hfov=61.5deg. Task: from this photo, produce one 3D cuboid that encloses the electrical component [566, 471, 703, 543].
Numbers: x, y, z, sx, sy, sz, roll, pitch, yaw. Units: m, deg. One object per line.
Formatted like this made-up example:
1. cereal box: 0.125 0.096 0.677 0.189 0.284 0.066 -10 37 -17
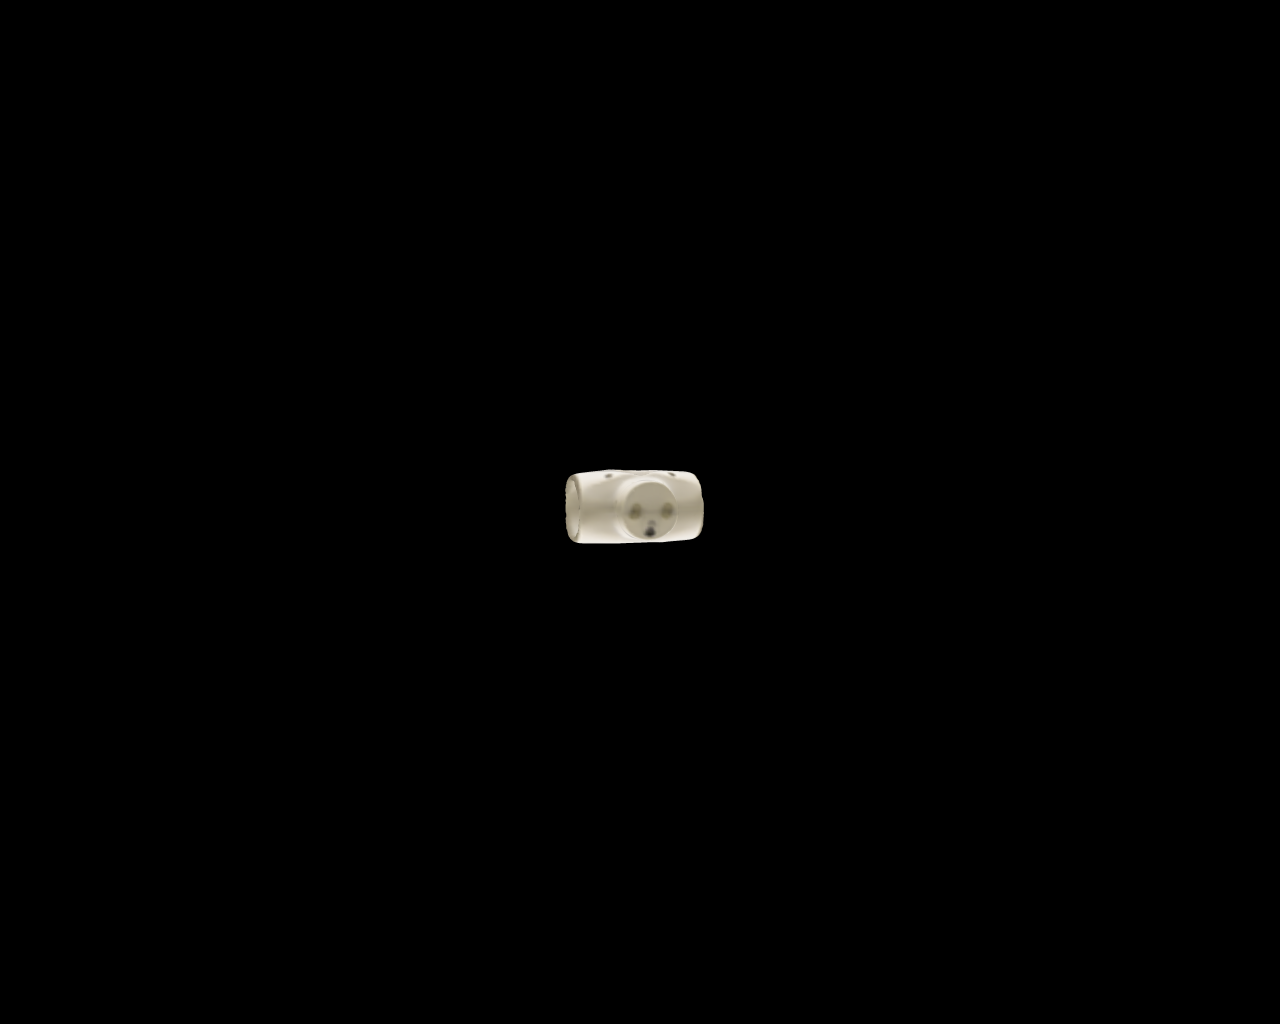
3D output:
1. electrical component: 0.001 -0.003 0.650 0.077 0.043 0.079 -1 4 -15
